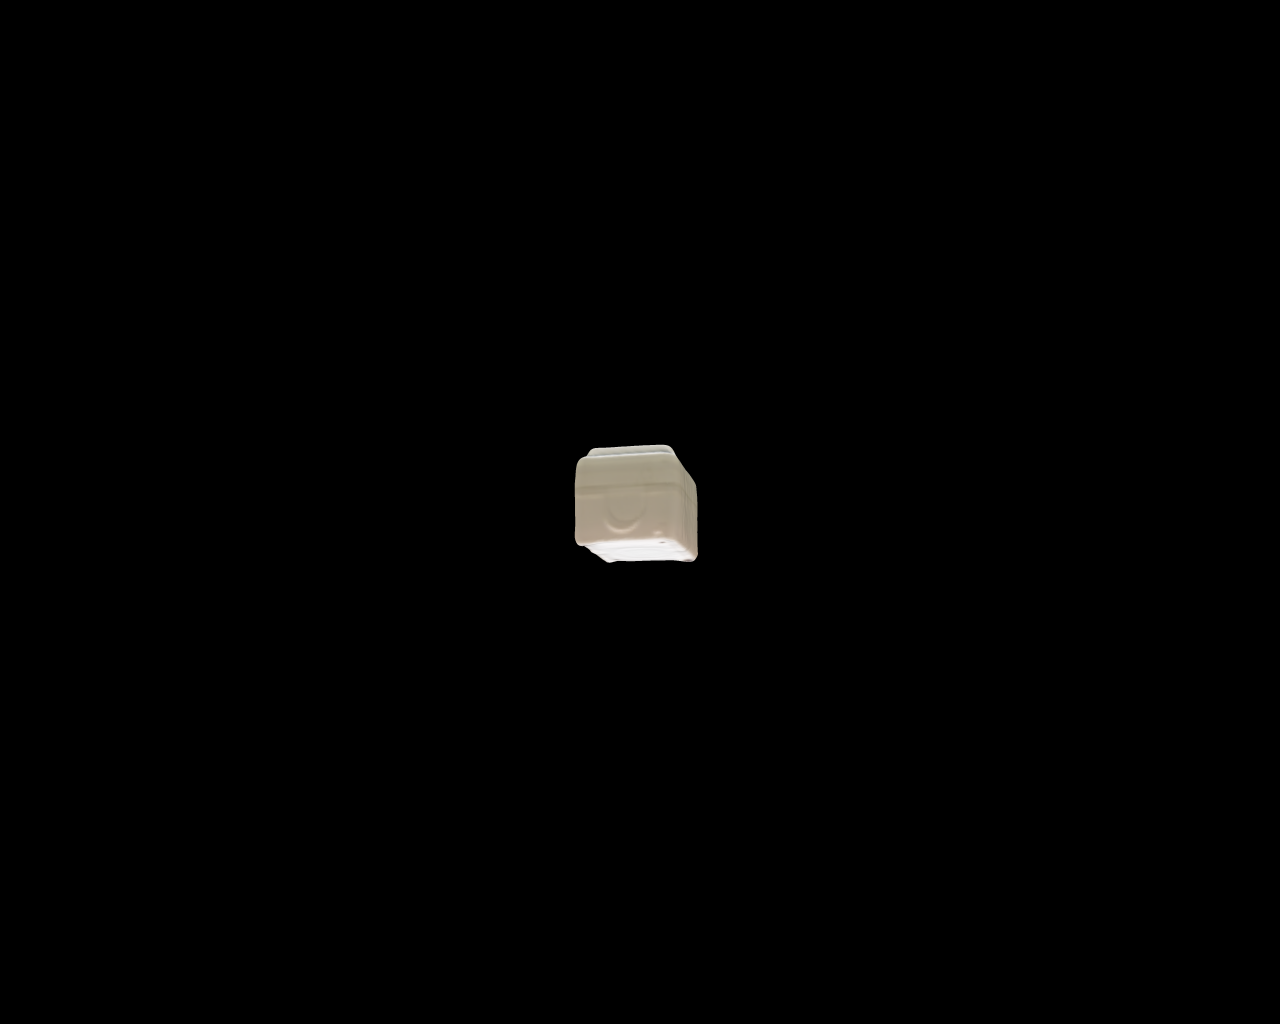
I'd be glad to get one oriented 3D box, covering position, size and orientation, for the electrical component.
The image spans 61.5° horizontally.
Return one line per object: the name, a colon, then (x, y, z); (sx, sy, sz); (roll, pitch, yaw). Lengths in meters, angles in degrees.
electrical component: (0.001, -0.003, 0.650); (0.062, 0.061, 0.096); (-2, -12, 11)
